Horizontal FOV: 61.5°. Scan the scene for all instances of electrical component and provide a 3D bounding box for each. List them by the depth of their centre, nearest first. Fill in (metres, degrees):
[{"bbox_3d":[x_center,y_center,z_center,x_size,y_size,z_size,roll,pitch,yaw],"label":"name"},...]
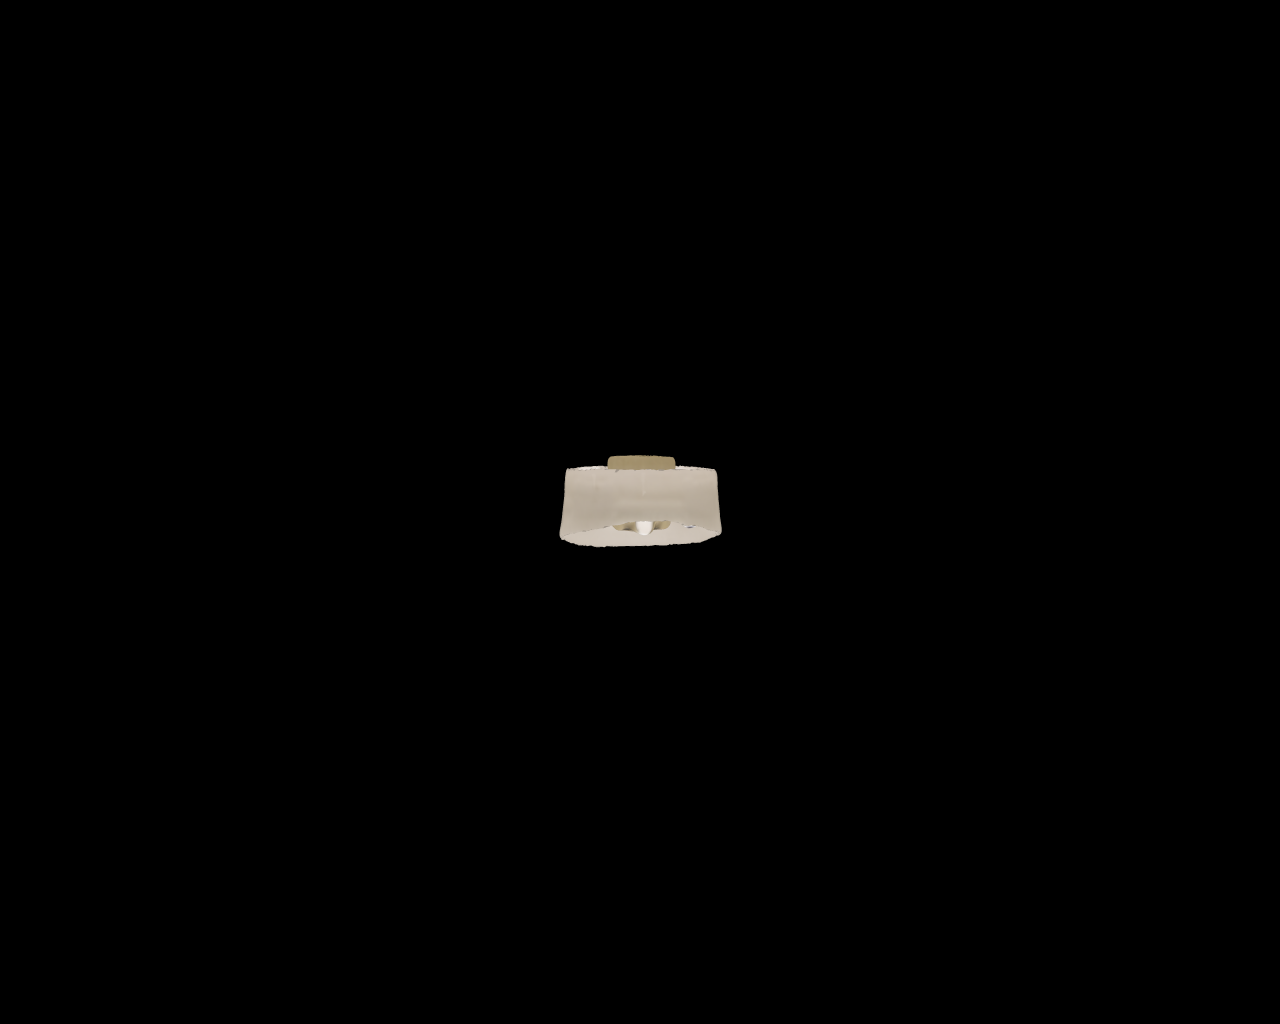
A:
[{"bbox_3d":[0.001,-0.003,0.650,0.099,0.064,0.099,0,4,0],"label":"electrical component"}]
